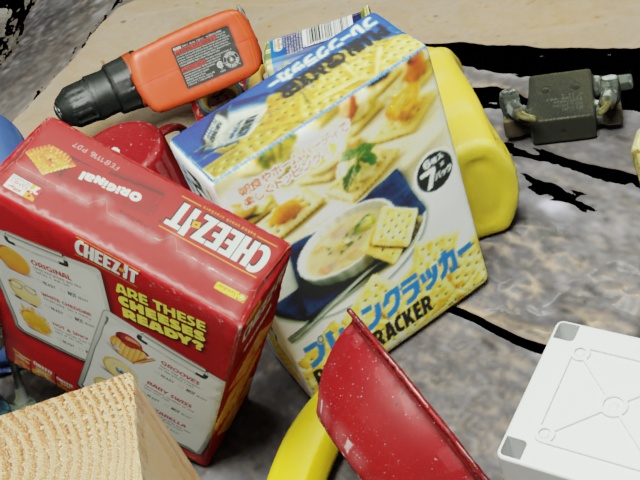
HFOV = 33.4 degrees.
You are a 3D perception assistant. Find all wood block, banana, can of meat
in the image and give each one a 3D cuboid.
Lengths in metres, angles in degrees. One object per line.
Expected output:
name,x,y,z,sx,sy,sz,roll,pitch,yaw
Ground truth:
wood block,-0.098,0.176,0.566,0.091,0.206,0.090,-19,43,3
banana,-0.005,0.157,0.666,0.070,0.037,0.197,-17,34,21
can of meat,0.012,-0.116,0.808,0.084,0.102,0.057,-15,44,9

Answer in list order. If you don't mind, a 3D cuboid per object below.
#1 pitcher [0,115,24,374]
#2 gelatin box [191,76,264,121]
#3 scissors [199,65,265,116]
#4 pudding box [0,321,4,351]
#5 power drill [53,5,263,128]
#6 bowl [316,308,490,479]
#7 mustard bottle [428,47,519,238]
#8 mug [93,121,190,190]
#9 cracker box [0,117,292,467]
pitcher,-0.291,-0.015,0.883,0.145,0.149,0.243,-28,40,-4
gelatin box,-0.078,-0.120,0.981,0.073,0.030,0.089,-22,43,-1
scissors,-0.069,-0.087,0.914,0.096,0.016,0.201,-6,47,17
pudding box,-0.224,0.035,0.715,0.039,0.114,0.090,28,44,6
power drill,-0.136,-0.145,0.913,0.184,0.057,0.188,-28,16,-13
bowl,0.047,0.118,0.609,0.055,0.162,0.162,-38,44,-2
mustard bottle,0.100,-0.096,0.839,0.058,0.096,0.191,-19,43,3
mug,-0.148,-0.053,0.905,0.093,0.081,0.117,28,62,39
cracker box,-0.116,0.041,0.667,0.164,0.214,0.072,27,56,6
